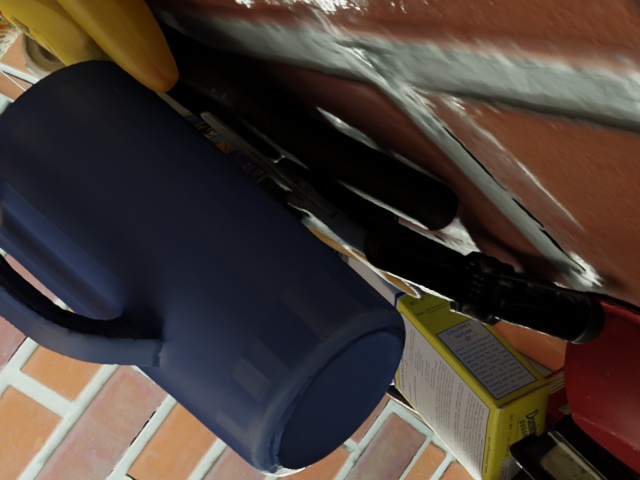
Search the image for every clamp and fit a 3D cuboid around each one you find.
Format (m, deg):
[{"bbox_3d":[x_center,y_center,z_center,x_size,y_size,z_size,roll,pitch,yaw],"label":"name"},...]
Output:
[{"bbox_3d":[0.079,0.022,0.581,0.120,0.039,0.171,27,176,2],"label":"clamp"},{"bbox_3d":[-0.020,-0.061,0.602,0.210,0.036,0.165,34,172,-11],"label":"clamp"}]

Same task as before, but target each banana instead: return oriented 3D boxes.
[{"bbox_3d":[-0.143,-0.151,0.531,0.197,0.037,0.069,43,-155,-36],"label":"banana"}]

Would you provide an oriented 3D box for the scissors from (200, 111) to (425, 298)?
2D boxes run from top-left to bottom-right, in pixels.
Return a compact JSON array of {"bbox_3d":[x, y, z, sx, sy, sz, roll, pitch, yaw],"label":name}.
[{"bbox_3d":[-0.013,-0.023,0.616,0.201,0.016,0.096,37,173,-33],"label":"scissors"}]

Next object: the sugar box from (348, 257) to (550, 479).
[{"bbox_3d":[0.081,0.078,0.718,0.176,0.048,0.093,51,154,43],"label":"sugar box"}]

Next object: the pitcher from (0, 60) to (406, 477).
[{"bbox_3d":[-0.080,0.018,0.582,0.243,0.149,0.145,39,174,28],"label":"pitcher"}]

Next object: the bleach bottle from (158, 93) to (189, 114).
[{"bbox_3d":[-0.118,-0.078,0.883,0.103,0.068,0.250,32,170,30],"label":"bleach bottle"}]

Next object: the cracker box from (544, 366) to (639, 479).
[{"bbox_3d":[0.223,0.193,0.673,0.214,0.072,0.164,29,135,47],"label":"cracker box"}]

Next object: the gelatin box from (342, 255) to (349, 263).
[{"bbox_3d":[-0.005,0.001,0.792,0.030,0.073,0.089,41,172,-34],"label":"gelatin box"}]

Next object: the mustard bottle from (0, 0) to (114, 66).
[{"bbox_3d":[-0.190,-0.164,0.666,0.192,0.058,0.096,35,173,17],"label":"mustard bottle"}]

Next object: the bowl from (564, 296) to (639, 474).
[{"bbox_3d":[0.186,0.097,0.562,0.162,0.055,0.162,36,174,4],"label":"bowl"}]

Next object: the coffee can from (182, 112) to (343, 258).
[{"bbox_3d":[-0.059,-0.026,0.752,0.102,0.103,0.140,42,172,-39],"label":"coffee can"}]

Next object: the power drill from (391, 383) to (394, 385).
[{"bbox_3d":[0.020,0.088,0.903,0.184,0.057,0.188,-1,178,-37],"label":"power drill"}]
